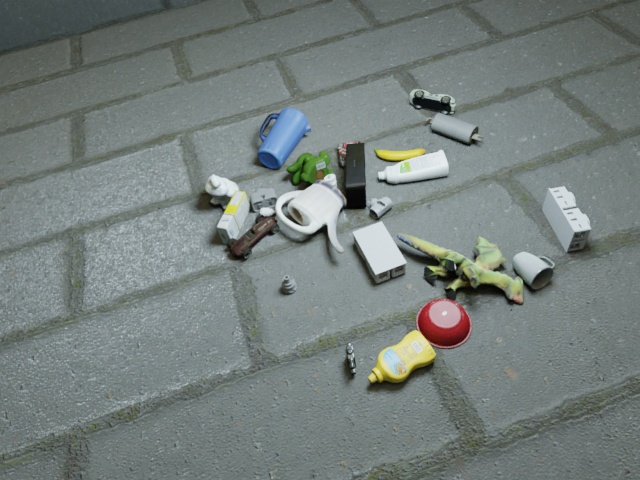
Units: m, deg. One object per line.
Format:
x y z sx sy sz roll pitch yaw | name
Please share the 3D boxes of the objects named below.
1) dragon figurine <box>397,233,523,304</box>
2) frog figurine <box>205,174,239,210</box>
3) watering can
0.456 0.060 1.608 0.245 0.119 0.417 -20 50 -31 | dragon figurine
-0.364 -0.194 1.887 0.124 0.155 0.139 -37 54 -22 | frog figurine
0.005 -0.089 1.776 0.351 0.101 0.227 32 61 31 | watering can
